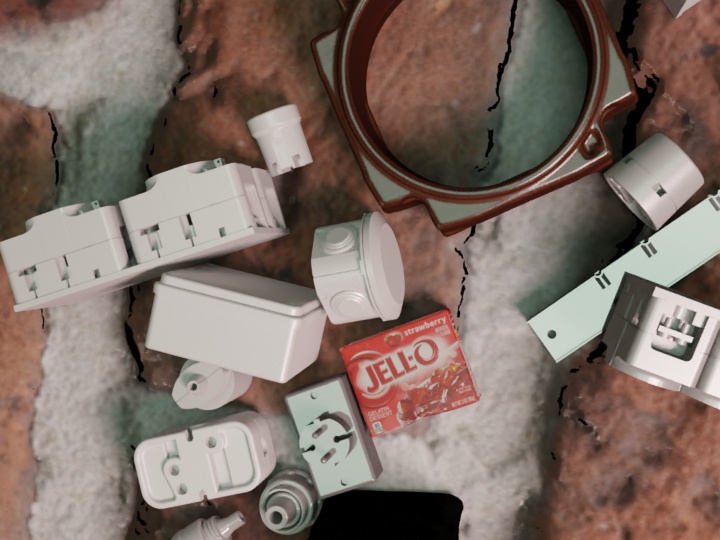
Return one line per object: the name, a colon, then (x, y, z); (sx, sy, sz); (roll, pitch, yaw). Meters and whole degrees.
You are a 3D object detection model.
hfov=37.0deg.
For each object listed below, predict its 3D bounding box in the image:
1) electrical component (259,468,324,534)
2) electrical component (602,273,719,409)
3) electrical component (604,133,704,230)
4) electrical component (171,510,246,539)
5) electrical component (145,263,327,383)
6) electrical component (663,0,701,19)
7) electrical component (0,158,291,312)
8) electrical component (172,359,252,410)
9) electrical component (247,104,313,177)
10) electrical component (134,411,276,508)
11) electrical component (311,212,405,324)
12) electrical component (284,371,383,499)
electrical component: (-0.056, 0.180, 0.816); (0.048, 0.062, 0.048); (0, 92, 10)
electrical component: (0.250, 0.061, 0.735); (0.150, 0.089, 0.061); (20, 96, 0)
electrical component: (0.210, -0.064, 0.766); (0.047, 0.055, 0.055); (-42, 85, 5)
electrical component: (-0.118, 0.209, 0.843); (0.061, 0.035, 0.035); (-34, 86, 7)
electrical component: (-0.087, 0.037, 0.794); (0.109, 0.109, 0.056); (14, 97, 9)
electrical component: (0.211, -0.240, 0.692); (0.060, 0.186, 0.105); (-33, 86, 9)
electrical component: (-0.159, -0.028, 0.805); (0.186, 0.105, 0.060); (-18, 89, 10)
electrical component: (-0.113, 0.083, 0.814); (0.043, 0.081, 0.043); (0, 92, 10)
electrical component: (-0.060, -0.098, 0.820); (0.040, 0.040, 0.046); (-20, 95, 10)
electrical component: (-0.117, 0.144, 0.827); (0.095, 0.059, 0.053); (-13, 90, 10)
electrical component: (0.000, 0.000, 0.793); (0.051, 0.080, 0.080); (-11, 90, 16)
electrical component: (-0.023, 0.126, 0.802); (0.047, 0.076, 0.083); (-20, 88, 10)
